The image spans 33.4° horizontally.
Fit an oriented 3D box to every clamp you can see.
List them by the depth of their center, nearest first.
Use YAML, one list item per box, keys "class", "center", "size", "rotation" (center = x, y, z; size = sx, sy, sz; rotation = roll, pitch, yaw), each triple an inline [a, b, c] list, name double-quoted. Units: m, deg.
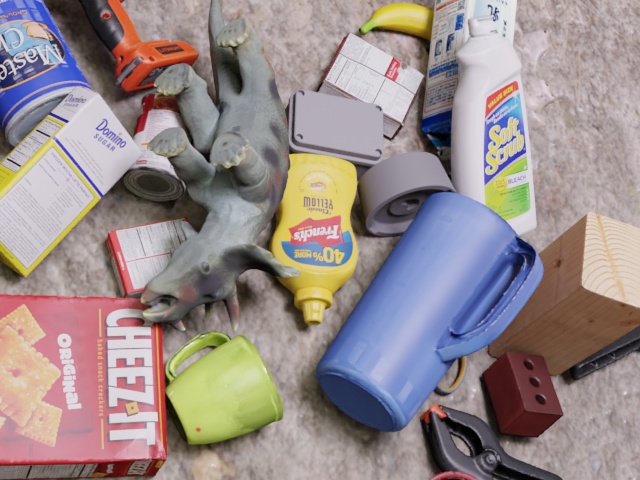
- class: "clamp"
  center: [0.181, 0.237, 1.127]
  size: [0.120, 0.039, 0.171]
  rotation: [-24, 72, -43]
- class: "clamp"
  center: [0.380, 0.111, 1.242]
  size: [0.164, 0.036, 0.209]
  rotation: [14, 46, 7]

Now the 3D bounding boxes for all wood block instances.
- class: "wood block"
  center: [0.268, 0.064, 1.143]
  size: [0.090, 0.206, 0.090]
  rotation: [18, 61, -10]

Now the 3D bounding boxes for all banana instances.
- class: "banana"
  center: [0.146, -0.257, 1.356]
  size: [0.197, 0.037, 0.069]
  rotation: [18, 78, -9]

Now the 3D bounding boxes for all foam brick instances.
- class: "foam brick"
  center: [0.218, 0.167, 1.151]
  size: [0.052, 0.051, 0.078]
  rotation: [10, 46, -26]

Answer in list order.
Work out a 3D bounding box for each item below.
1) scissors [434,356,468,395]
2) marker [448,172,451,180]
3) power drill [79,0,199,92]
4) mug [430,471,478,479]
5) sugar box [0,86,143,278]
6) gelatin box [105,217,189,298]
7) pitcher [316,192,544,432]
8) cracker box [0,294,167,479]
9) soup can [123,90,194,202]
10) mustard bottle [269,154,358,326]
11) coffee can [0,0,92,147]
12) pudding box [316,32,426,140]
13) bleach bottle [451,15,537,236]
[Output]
- class: "scissors"
  center: [0.131, 0.075, 1.200]
  size: [0.096, 0.016, 0.201]
  rotation: [14, 61, -13]
- class: "marker"
  center: [0.182, -0.081, 1.291]
  size: [0.120, 0.020, 0.020]
  rotation: [-18, 73, -26]
- class: "power drill"
  center: [-0.220, -0.262, 1.197]
  size: [0.187, 0.057, 0.184]
  rotation: [53, 35, 4]
- class: "mug"
  center: [0.111, 0.287, 1.051]
  size: [0.117, 0.082, 0.093]
  rotation: [-17, 72, -26]
- class: "sugar box"
  center: [-0.266, -0.059, 1.058]
  size: [0.048, 0.093, 0.176]
  rotation: [22, 65, 40]
- class: "gelatin box"
  center: [-0.171, 0.020, 1.112]
  size: [0.089, 0.030, 0.073]
  rotation: [-12, 68, -24]
- class: "pitcher"
  center: [0.111, 0.077, 1.102]
  size: [0.145, 0.149, 0.242]
  rotation: [35, 64, 5]
- class: "cracker box"
  center: [-0.255, 0.137, 1.001]
  size: [0.213, 0.072, 0.164]
  rotation: [3, 65, -19]
- class: "soup can"
  center: [-0.169, -0.101, 1.149]
  size: [0.068, 0.069, 0.102]
  rotation: [15, 62, -12]
- class: "mustard bottle"
  center: [-0.008, 0.001, 1.161]
  size: [0.096, 0.058, 0.191]
  rotation: [6, 64, -13]
- class: "coffee can"
  center: [-0.309, -0.180, 1.117]
  size: [0.102, 0.103, 0.140]
  rotation: [-23, 75, -27]
- class: "pudding box"
  center: [0.061, -0.186, 1.289]
  size: [0.113, 0.039, 0.090]
  rotation: [28, 59, -3]
- class: "bleach bottle"
  center: [0.187, -0.125, 1.209]
  size: [0.102, 0.068, 0.251]
  rotation: [-17, 109, -26]
